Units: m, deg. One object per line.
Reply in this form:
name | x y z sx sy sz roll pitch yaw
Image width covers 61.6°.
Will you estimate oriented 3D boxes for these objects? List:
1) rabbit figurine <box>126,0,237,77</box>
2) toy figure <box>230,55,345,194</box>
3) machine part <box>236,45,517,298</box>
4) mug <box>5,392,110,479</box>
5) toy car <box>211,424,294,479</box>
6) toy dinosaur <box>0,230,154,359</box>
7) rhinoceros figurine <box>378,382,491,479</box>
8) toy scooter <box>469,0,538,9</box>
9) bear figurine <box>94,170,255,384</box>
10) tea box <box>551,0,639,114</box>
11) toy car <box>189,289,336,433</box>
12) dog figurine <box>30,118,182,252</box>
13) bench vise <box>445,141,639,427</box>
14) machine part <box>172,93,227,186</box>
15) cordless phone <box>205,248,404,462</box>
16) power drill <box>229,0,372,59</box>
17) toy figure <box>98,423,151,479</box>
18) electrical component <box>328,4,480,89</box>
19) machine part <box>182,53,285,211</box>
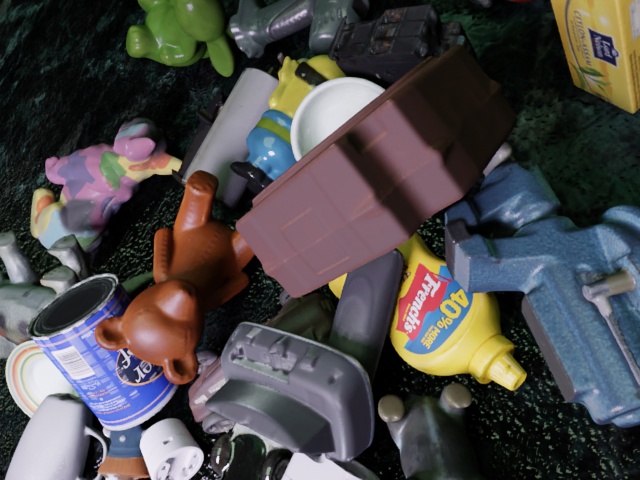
rabbit figurine | -0.185 -0.301 0.775 0.170 0.159 0.121 8 74 57
toy figure | -0.025 -0.134 0.633 0.089 0.082 0.180 28 78 21
machine part | 0.040 -0.057 0.438 0.201 0.087 0.201 -32 8 47
mug | -0.307 0.244 0.646 0.110 0.080 0.107 9 79 9
toy car | -0.074 0.263 0.493 0.074 0.056 0.201 5 73 30
toy dinosaur | -0.373 0.096 0.734 0.405 0.191 0.131 9 38 23
rhinoceros figurine | 0.091 0.195 0.379 0.073 0.112 0.190 -10 45 -1
toy scooter | 0.185 -0.311 0.575 0.135 0.075 0.184 -17 56 27
bear figurine | -0.136 0.038 0.565 0.132 0.120 0.196 -54 9 34
tea box | 0.242 -0.189 0.415 0.098 0.169 0.068 -46 52 6
toy car | -0.067 0.122 0.558 0.202 0.053 0.089 -35 56 15
dog figurine | -0.302 -0.080 0.783 0.219 0.108 0.191 -12 61 27
bench vise | 0.219 0.003 0.381 0.241 0.128 0.224 -19 47 3
machine part | -0.156 -0.134 0.733 0.039 0.084 0.139 35 104 7
cordless phone | -0.008 0.081 0.469 0.147 0.088 0.184 10 76 37
power drill | -0.016 -0.336 0.730 0.207 0.086 0.232 -2 70 26
toy figure | -0.220 0.271 0.588 0.058 0.064 0.154 130 150 -57
electrical component | 0.093 -0.178 0.549 0.134 0.114 0.058 12 78 40
machine part | -0.103 -0.127 0.684 0.079 0.079 0.243 22 82 39
